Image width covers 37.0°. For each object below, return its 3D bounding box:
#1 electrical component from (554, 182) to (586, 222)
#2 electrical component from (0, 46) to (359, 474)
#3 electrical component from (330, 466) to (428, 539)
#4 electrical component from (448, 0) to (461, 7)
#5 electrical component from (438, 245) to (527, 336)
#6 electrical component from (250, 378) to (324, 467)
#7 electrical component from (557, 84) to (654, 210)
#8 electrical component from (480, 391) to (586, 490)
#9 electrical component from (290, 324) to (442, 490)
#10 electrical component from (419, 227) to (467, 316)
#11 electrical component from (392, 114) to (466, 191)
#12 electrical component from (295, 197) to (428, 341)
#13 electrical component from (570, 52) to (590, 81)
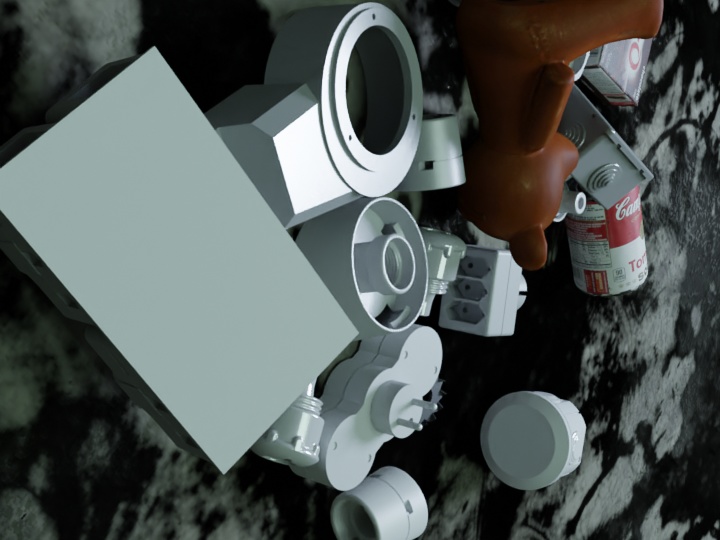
[{"bbox_3d":[0.152,-0.057,0.875,0.048,0.062,0.048,-15,109,-48],"label":"electrical component"},{"bbox_3d":[-0.099,-0.003,0.549,0.105,0.060,0.186,-45,116,-23],"label":"electrical component"},{"bbox_3d":[0.012,0.174,0.764,0.047,0.055,0.055,-19,112,-43],"label":"electrical component"},{"bbox_3d":[0.086,-0.221,0.778,0.044,0.044,0.065,41,71,-47],"label":"electrical component"},{"bbox_3d":[0.105,0.016,0.846,0.077,0.047,0.065,2,96,-50],"label":"electrical component"},{"bbox_3d":[-0.043,0.092,0.687,0.048,0.048,0.062,35,64,-48],"label":"electrical component"},{"bbox_3d":[0.182,-0.105,0.877,0.048,0.099,0.100,-41,140,15],"label":"electrical component"},{"bbox_3d":[0.146,0.140,0.898,0.051,0.080,0.080,3,96,-55],"label":"electrical component"},{"bbox_3d":[0.018,0.093,0.736,0.138,0.074,0.052,-49,132,-32],"label":"electrical component"},{"bbox_3d":[0.048,0.002,0.778,0.048,0.048,0.062,3,103,-51],"label":"electrical component"},{"bbox_3d":[0.044,-0.082,0.747,0.055,0.055,0.047,-19,108,-47],"label":"electrical component"},{"bbox_3d":[0.000,0.000,0.722,0.099,0.064,0.099,12,75,-53],"label":"electrical component"},{"bbox_3d":[0.143,-0.176,0.843,0.050,0.056,0.089,42,66,-46],"label":"electrical component"}]
